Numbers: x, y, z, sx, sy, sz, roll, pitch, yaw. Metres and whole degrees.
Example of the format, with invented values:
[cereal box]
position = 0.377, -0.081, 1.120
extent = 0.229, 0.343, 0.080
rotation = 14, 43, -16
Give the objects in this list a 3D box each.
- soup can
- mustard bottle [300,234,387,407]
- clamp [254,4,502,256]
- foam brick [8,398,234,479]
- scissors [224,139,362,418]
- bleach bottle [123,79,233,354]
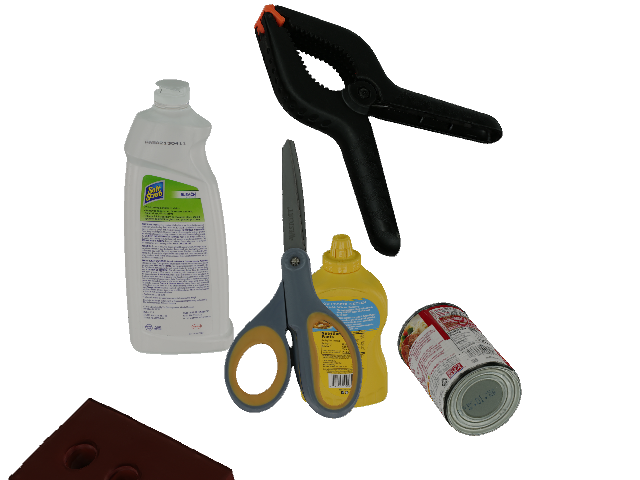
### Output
[soup can]
position = 0.113, 0.104, 0.874
extent = 0.068, 0.068, 0.102
rotation = 0, 25, -19
[mustard bottle]
position = 0.024, 0.084, 1.142
extent = 0.096, 0.192, 0.058
rotation = 0, 23, 3
[clamp]
position = 0.026, -0.096, 0.818
extent = 0.210, 0.164, 0.036
rotation = 38, -33, -3
[foam brick]
position = -0.078, 0.112, 0.435
extent = 0.078, 0.051, 0.052
rotation = 20, 45, 25
[scissors]
position = -0.033, 0.028, 0.703
extent = 0.096, 0.202, 0.016
rotation = -19, -26, -4
[bleach bottle]
position = -0.127, -0.021, 0.973
extent = 0.102, 0.251, 0.068
rotation = -1, 23, -11
